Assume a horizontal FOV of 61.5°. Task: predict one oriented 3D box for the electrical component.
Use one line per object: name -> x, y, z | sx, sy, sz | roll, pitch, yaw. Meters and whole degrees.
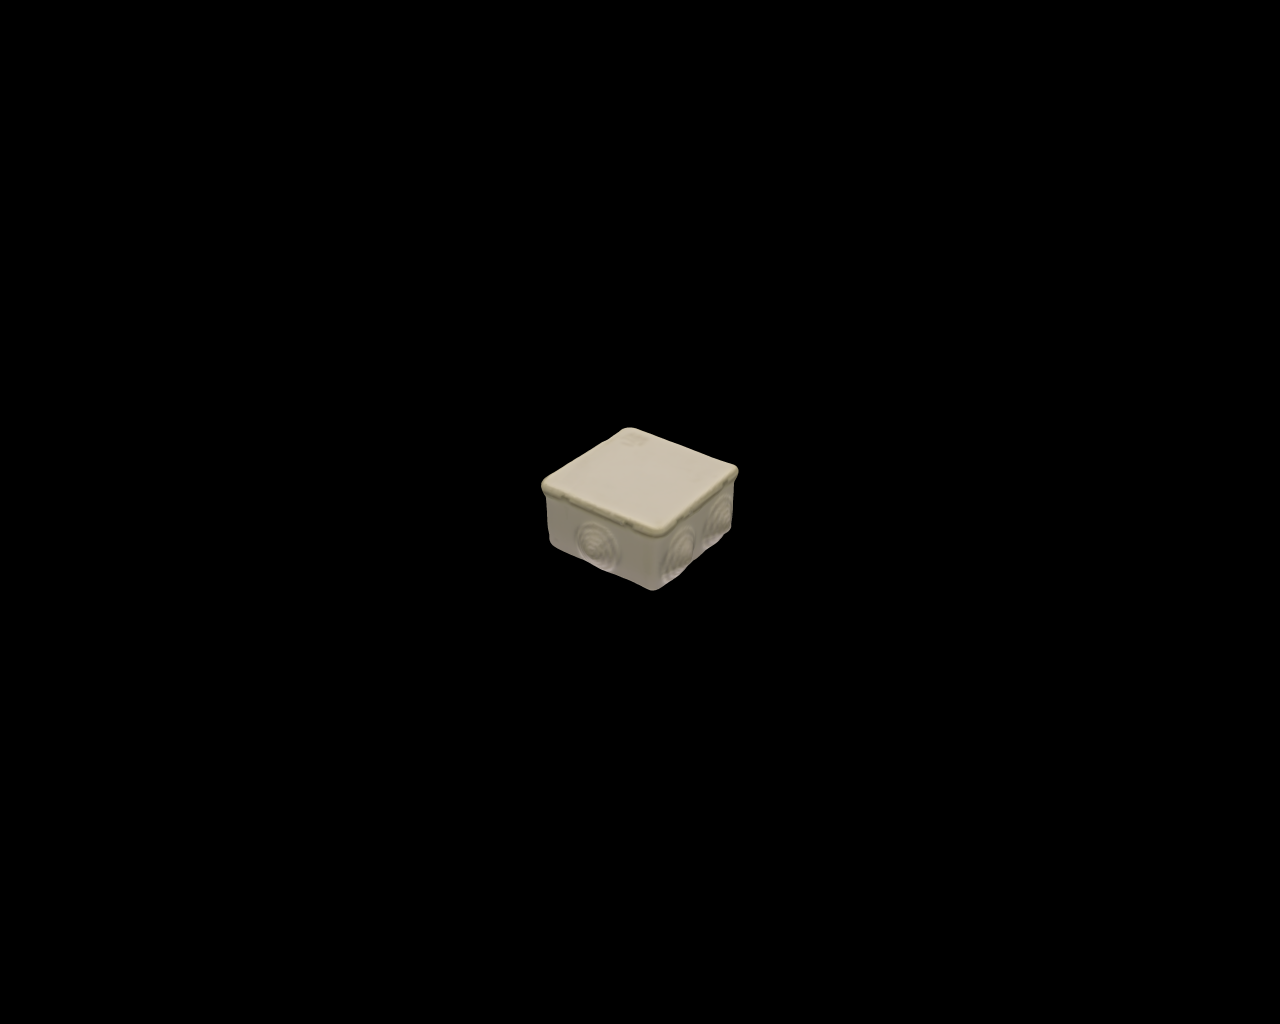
electrical component -> 0.001, -0.003, 0.650 | 0.100, 0.048, 0.100 | 22, 40, 30
